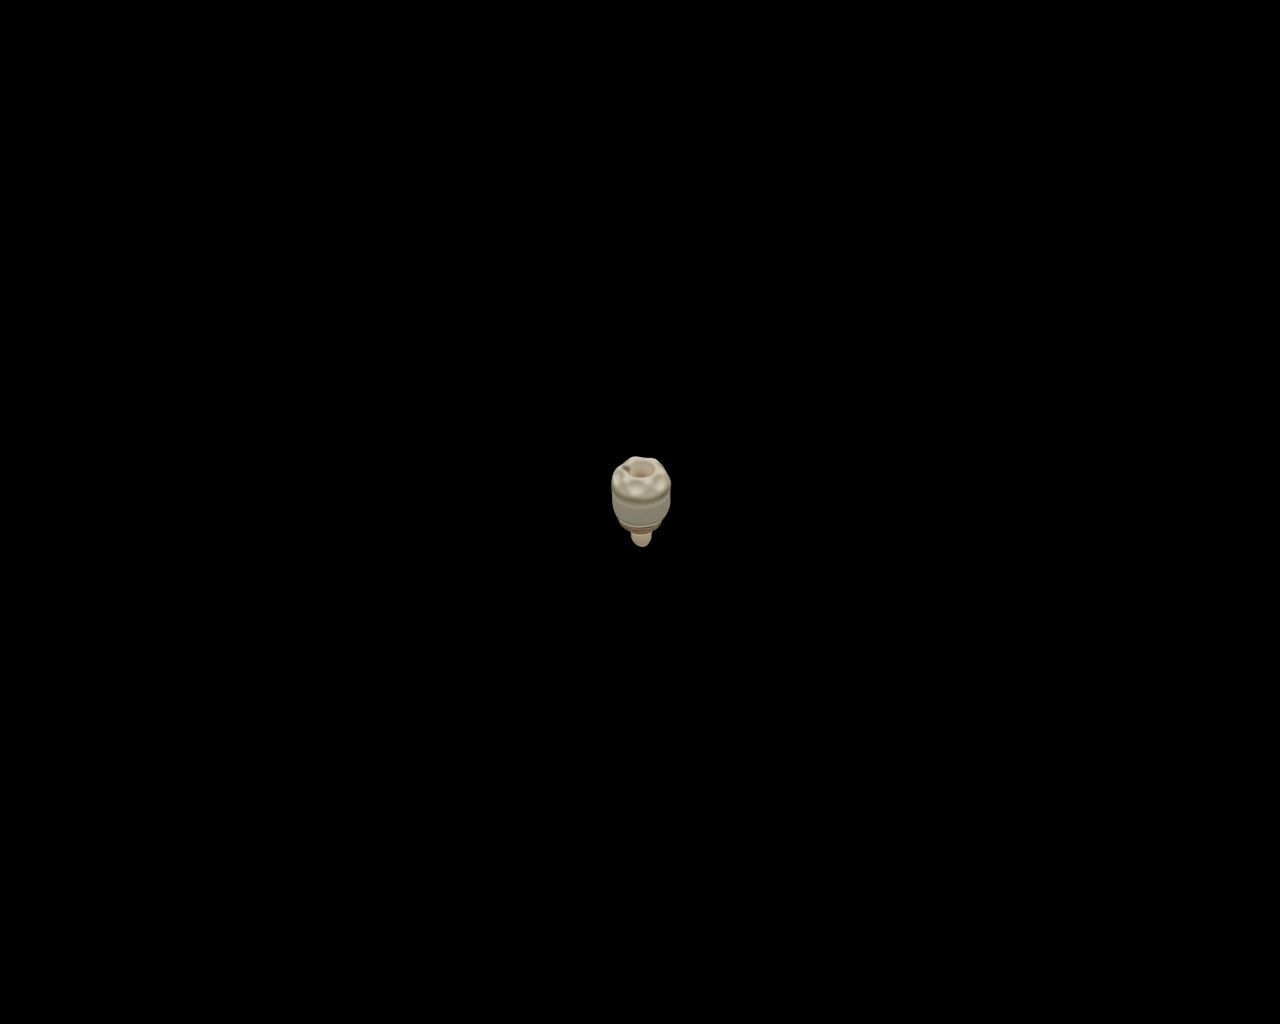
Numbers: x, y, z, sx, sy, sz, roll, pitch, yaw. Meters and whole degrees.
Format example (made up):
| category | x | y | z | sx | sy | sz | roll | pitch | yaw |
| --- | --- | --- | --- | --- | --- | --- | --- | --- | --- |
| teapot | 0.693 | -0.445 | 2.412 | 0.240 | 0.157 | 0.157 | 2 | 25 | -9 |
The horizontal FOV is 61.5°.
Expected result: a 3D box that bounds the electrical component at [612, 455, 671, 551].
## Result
| category | x | y | z | sx | sy | sz | roll | pitch | yaw |
| --- | --- | --- | --- | --- | --- | --- | --- | --- | --- |
| electrical component | 0.001 | -0.003 | 0.650 | 0.035 | 0.061 | 0.035 | 0 | 40 | 0 |
